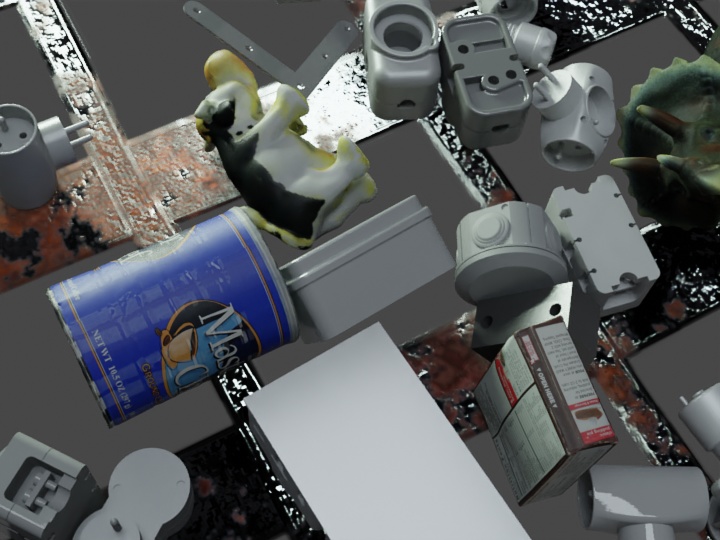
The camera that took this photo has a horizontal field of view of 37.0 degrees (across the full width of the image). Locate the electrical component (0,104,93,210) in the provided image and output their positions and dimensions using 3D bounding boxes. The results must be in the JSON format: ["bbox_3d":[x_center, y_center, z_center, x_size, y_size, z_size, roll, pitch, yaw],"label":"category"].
[{"bbox_3d":[-0.236,-0.089,0.796,0.079,0.077,0.043,-25,68,-16],"label":"electrical component"}]

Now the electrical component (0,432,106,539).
[{"bbox_3d":[-0.202,0.143,0.674,0.056,0.089,0.050,24,64,8],"label":"electrical component"}]

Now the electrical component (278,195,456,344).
[{"bbox_3d":[0.000,0.000,0.759,0.113,0.078,0.057,-29,93,-17],"label":"electrical component"}]

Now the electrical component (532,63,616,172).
[{"bbox_3d":[0.162,-0.131,0.848,0.079,0.044,0.077,37,57,-35],"label":"electrical component"}]

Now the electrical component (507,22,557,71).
[{"bbox_3d":[0.131,-0.190,0.895,0.061,0.035,0.035,20,64,9],"label":"electrical component"}]

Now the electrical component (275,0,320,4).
[{"bbox_3d":[-0.037,-0.269,0.916,0.077,0.047,0.065,-5,64,-6],"label":"electrical component"}]

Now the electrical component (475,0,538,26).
[{"bbox_3d":[0.123,-0.237,0.913,0.066,0.048,0.055,-7,57,-7],"label":"electrical component"}]

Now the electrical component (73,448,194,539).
[{"bbox_3d":[-0.154,0.173,0.671,0.052,0.073,0.138,24,64,8],"label":"electrical component"}]

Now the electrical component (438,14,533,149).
[{"bbox_3d":[0.096,-0.147,0.857,0.054,0.059,0.095,-11,64,-9],"label":"electrical component"}]

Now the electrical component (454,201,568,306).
[{"bbox_3d":[0.108,-0.008,0.777,0.080,0.080,0.051,2,58,-3],"label":"electrical component"}]

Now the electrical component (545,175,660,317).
[{"bbox_3d":[0.175,-0.015,0.797,0.050,0.055,0.089,-15,65,-11],"label":"electrical component"}]

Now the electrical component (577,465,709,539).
[{"bbox_3d":[0.189,0.169,0.713,0.077,0.043,0.079,2,64,-3],"label":"electrical component"}]

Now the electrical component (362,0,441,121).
[{"bbox_3d":[0.033,-0.176,0.868,0.054,0.059,0.095,-3,64,-5],"label":"electrical component"}]

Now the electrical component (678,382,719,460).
[{"bbox_3d":[0.257,0.114,0.747,0.040,0.040,0.078,-29,68,-17],"label":"electrical component"}]

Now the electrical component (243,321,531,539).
[{"bbox_3d":[0.017,0.143,0.705,0.105,0.060,0.186,-29,69,-17],"label":"electrical component"}]

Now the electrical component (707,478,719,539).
[{"bbox_3d":[0.260,0.162,0.714,0.066,0.055,0.048,24,64,8],"label":"electrical component"}]
